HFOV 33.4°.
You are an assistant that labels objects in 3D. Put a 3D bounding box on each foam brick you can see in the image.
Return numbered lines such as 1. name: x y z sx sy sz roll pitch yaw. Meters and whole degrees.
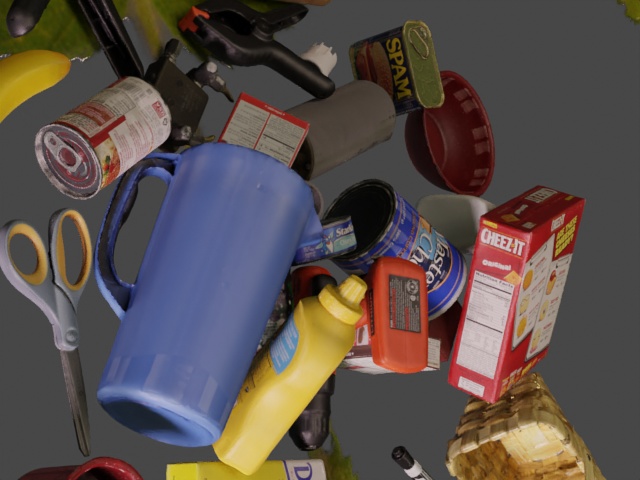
1. foam brick: 0.123 0.096 1.231 0.051 0.053 0.078 47 49 -33

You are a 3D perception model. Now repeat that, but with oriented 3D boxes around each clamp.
1. clamp: -0.209 -0.236 0.911 0.164 0.036 0.210 30 49 -61
2. clamp: -0.058 -0.196 1.070 0.171 0.039 0.120 -5 56 -41

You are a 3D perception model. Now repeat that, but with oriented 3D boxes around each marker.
1. marker: 0.116 0.271 1.203 0.121 0.020 0.020 50 46 -31

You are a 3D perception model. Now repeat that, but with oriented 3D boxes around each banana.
1. banana: -0.257 -0.092 0.830 0.069 0.037 0.197 64 38 -47

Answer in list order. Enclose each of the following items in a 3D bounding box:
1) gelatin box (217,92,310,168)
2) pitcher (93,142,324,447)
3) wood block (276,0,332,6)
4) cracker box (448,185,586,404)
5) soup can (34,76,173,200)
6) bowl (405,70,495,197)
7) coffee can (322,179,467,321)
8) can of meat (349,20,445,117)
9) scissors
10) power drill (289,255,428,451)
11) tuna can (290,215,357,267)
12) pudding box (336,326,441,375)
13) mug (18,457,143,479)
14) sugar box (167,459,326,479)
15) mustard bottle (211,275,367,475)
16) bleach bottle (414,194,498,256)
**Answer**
1. gelatin box: -0.061 -0.085 1.016 0.073 0.030 0.089 25 80 -1
2. pitcher: -0.109 0.043 0.914 0.145 0.149 0.242 55 45 -48
3. wood block: -0.046 -0.306 1.085 0.205 0.090 0.091 -8 73 -51
4. cracker box: 0.226 0.059 1.237 0.163 0.072 0.214 -25 129 -53
5. soup can: -0.179 -0.088 0.894 0.102 0.069 0.068 -46 116 -46
6. bowl: 0.153 -0.125 1.321 0.161 0.055 0.162 17 68 -48
7. coffee can: 0.080 0.014 1.158 0.140 0.103 0.102 40 52 -37
8. can of meat: 0.087 -0.193 1.236 0.057 0.084 0.102 -14 92 -51
9. scissors: -0.217 0.068 0.849 0.096 0.016 0.202 16 68 -47
10. power drill: 0.025 0.100 1.005 0.057 0.188 0.184 9 71 -32
11. tuna can: -0.007 0.001 1.068 0.085 0.086 0.034 -20 98 -51
12. pudding box: 0.060 0.115 1.117 0.113 0.090 0.039 16 69 -47
13. mug: -0.179 0.219 0.803 0.117 0.082 0.093 54 45 -27
14. sugar box: -0.061 0.247 0.970 0.175 0.048 0.093 11 73 -48
15. mustard bottle: -0.023 0.108 0.933 0.058 0.192 0.096 33 14 -15
16. bleach bottle: 0.219 -0.005 1.354 0.250 0.103 0.068 14 80 -56
